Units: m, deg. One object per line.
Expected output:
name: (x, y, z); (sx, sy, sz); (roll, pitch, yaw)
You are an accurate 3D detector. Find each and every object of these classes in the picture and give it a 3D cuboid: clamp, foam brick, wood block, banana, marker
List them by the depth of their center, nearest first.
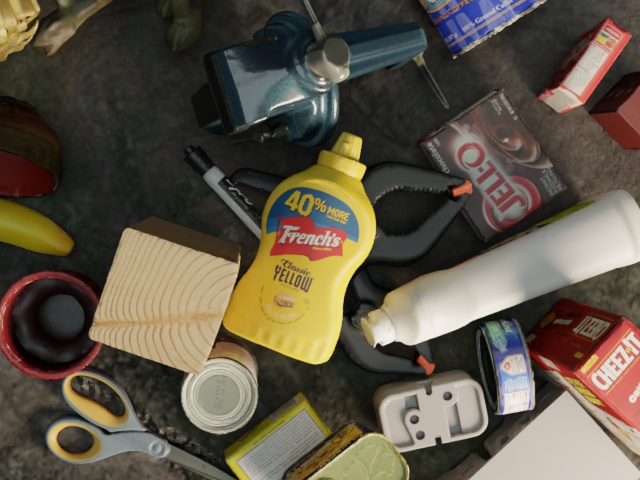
wood block: (-0.121, 0.039, 0.884); (0.090, 0.206, 0.090); (19, 92, -5)
clamp: (0.030, -0.021, 0.947); (0.210, 0.036, 0.164); (-26, 87, 1)
banana: (-0.323, -0.011, 0.956); (0.198, 0.037, 0.069); (-5, 123, 0)
foam brick: (0.288, -0.116, 0.962); (0.051, 0.078, 0.053); (45, 90, -6)
marker: (-0.080, -0.039, 0.974); (0.020, 0.020, 0.121); (-42, 95, 0)
clamp: (0.039, 0.058, 0.980); (0.171, 0.039, 0.120); (30, 93, -5)

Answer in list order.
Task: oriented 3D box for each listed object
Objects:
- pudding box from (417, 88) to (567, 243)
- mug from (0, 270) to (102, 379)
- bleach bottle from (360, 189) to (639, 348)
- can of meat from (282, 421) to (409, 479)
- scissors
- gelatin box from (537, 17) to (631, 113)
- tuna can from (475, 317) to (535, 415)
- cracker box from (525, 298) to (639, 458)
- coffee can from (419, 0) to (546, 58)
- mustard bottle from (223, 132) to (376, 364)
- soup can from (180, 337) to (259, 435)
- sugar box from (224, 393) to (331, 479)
pudding box: (0.156, -0.068, 0.977); (0.090, 0.039, 0.113); (-34, 94, 0)
mug: (-0.243, 0.072, 0.941); (0.117, 0.081, 0.093); (-14, 94, -3)
bleach bottle: (0.156, 0.033, 0.934); (0.250, 0.103, 0.068); (-22, 87, -12)
can of meat: (0.017, 0.205, 0.919); (0.102, 0.084, 0.057); (-37, 96, -8)
scissors: (-0.168, 0.201, 0.987); (0.201, 0.016, 0.096); (42, 92, -5)
gelatin box: (0.233, -0.154, 0.951); (0.030, 0.089, 0.073); (36, 91, -1)
tuna can: (0.167, 0.114, 0.966); (0.033, 0.086, 0.086); (-10, 94, -2)
cracker box: (0.293, 0.149, 0.936); (0.213, 0.164, 0.072); (43, 88, -5)
coffee can: (0.124, -0.246, 0.932); (0.103, 0.103, 0.140); (-33, 95, -1)
mustard bottle: (-0.006, 0.001, 0.901); (0.096, 0.058, 0.191); (21, 91, 12)
soup can: (-0.087, 0.127, 0.943); (0.068, 0.102, 0.068); (0, 94, -4)
sugar box: (0.000, 0.239, 0.984); (0.093, 0.048, 0.176); (-36, 98, -3)
